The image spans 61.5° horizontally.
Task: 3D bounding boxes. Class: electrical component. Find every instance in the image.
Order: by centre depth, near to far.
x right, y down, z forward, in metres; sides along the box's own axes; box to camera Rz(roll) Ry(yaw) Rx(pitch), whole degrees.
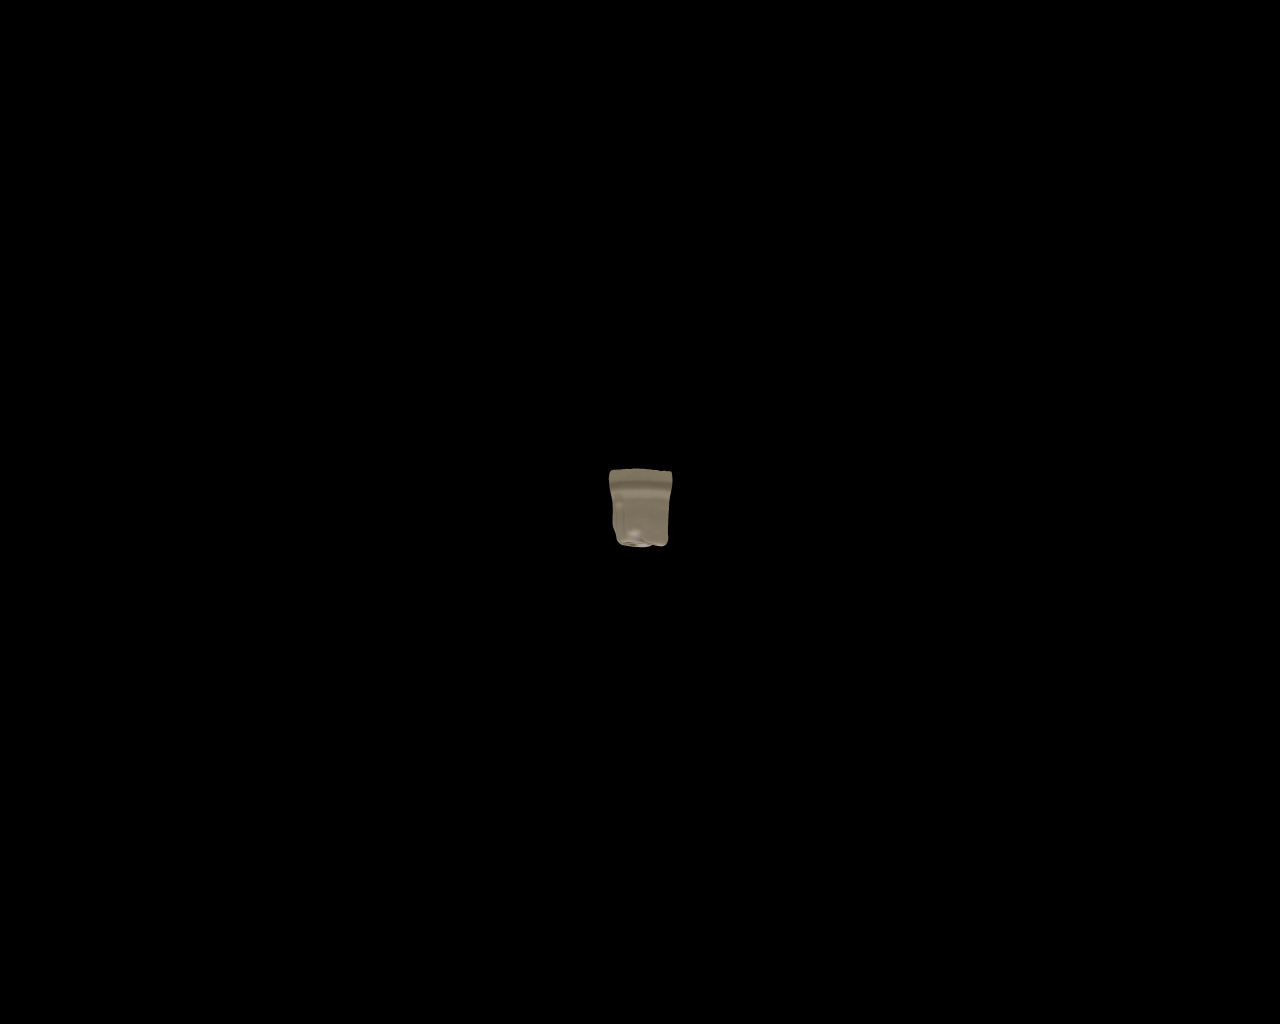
[{"bbox_3d":[0.001,-0.003,0.650,0.040,0.046,0.040,0,-4,0],"label":"electrical component"}]
